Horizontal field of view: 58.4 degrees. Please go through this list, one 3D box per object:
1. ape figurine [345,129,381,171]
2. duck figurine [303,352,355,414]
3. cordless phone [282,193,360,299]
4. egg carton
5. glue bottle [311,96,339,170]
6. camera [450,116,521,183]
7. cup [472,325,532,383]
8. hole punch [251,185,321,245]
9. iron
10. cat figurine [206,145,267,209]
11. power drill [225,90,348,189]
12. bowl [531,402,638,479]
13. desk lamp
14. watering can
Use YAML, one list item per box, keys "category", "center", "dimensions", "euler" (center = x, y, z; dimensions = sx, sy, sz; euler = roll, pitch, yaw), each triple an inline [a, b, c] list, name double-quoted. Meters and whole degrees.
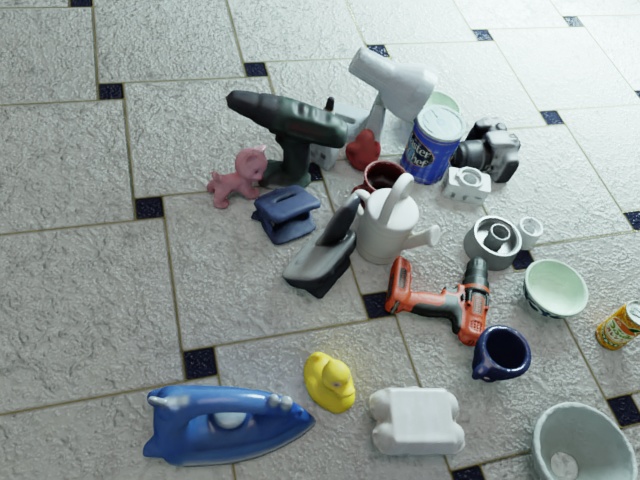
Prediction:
- category: "ape figurine"
  center: [0.095, -0.197, 1.212]
  dimensions: [0.078, 0.092, 0.076]
  euler: [9, 55, -5]
- category: "duck figurine"
  center: [0.019, 0.218, 0.916]
  dimensions: [0.078, 0.086, 0.104]
  euler: [-26, 64, -25]
- category: "cordless phone"
  center: [0.009, 0.004, 1.000]
  dimensions: [0.094, 0.185, 0.148]
  euler: [30, 56, 11]
- category: "egg carton"
  center: [0.151, 0.287, 0.904]
  dimensions: [0.150, 0.069, 0.107]
  euler: [2, 56, -9]
- category: "glue bottle"
  center: [0.010, -0.222, 1.163]
  dimensions: [0.078, 0.173, 0.037]
  euler: [41, 58, 17]
- category: "camera"
  center: [0.357, -0.206, 1.263]
  dimensions: [0.137, 0.101, 0.143]
  euler: [-5, 57, -14]
- category: "cup"
  center: [0.288, 0.211, 0.967]
  dimensions: [0.118, 0.095, 0.091]
  euler: [-31, 66, -27]
- category: "hole punch"
  center: [-0.066, -0.060, 1.087]
  dimensions: [0.109, 0.091, 0.101]
  euler: [-23, 63, -24]
- category: "iron"
  center: [-0.124, 0.250, 0.832]
  dimensions: [0.258, 0.141, 0.118]
  euler: [0, 56, -11]
- category: "cat figurine"
  center: [-0.153, -0.132, 1.103]
  dimensions: [0.128, 0.118, 0.067]
  euler: [-22, 62, -23]
- category: "power drill"
  center: [-0.068, -0.189, 1.103]
  dimensions: [0.230, 0.208, 0.075]
  euler: [6, 55, -6]
- category: "bowl"
  center: [0.403, 0.349, 0.907]
  dimensions: [0.167, 0.075, 0.167]
  euler: [5, 55, -7]
- category: "desk lamp"
  center: [0.124, -0.299, 1.212]
  dimensions: [0.203, 0.213, 0.118]
  euler: [16, 54, 1]
- category: "watering can"
  center: [0.137, -0.044, 1.052]
  dimensions: [0.173, 0.194, 0.101]
  euler: [16, 54, 1]
